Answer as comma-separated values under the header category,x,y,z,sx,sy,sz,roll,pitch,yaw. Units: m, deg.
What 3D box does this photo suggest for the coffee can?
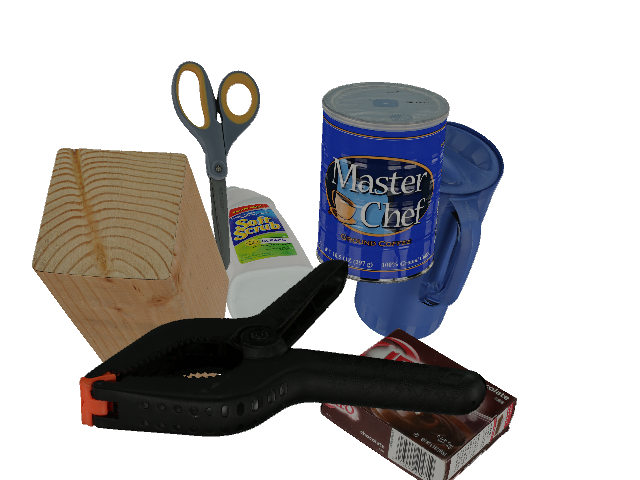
category,x,y,z,sx,sy,sz,roll,pitch,yaw
coffee can,0.050,-0.050,0.889,0.103,0.140,0.103,2,26,-1

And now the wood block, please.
category,x,y,z,sx,sy,sz,roll,pitch,yaw
wood block,-0.127,0.025,0.768,0.090,0.091,0.206,4,-24,5

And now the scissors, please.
category,x,y,z,sx,sy,sz,roll,pitch,yaw
scissors,-0.084,-0.079,1.025,0.096,0.202,0.016,-18,-3,-24

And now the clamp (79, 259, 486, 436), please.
category,x,y,z,sx,sy,sz,roll,pitch,yaw
clamp,-0.034,0.063,0.606,0.209,0.036,0.165,-7,26,-20

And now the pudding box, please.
category,x,y,z,sx,sy,sz,roll,pitch,yaw
pudding box,0.070,0.120,0.774,0.114,0.039,0.089,31,43,29

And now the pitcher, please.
category,x,y,z,sx,sy,sz,roll,pitch,yaw
pitcher,0.112,0.002,1.180,0.145,0.243,0.149,25,42,16

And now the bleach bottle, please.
category,x,y,z,sx,sy,sz,roll,pitch,yaw
bleach bottle,-0.083,0.002,1.234,0.102,0.068,0.251,-7,29,-15
